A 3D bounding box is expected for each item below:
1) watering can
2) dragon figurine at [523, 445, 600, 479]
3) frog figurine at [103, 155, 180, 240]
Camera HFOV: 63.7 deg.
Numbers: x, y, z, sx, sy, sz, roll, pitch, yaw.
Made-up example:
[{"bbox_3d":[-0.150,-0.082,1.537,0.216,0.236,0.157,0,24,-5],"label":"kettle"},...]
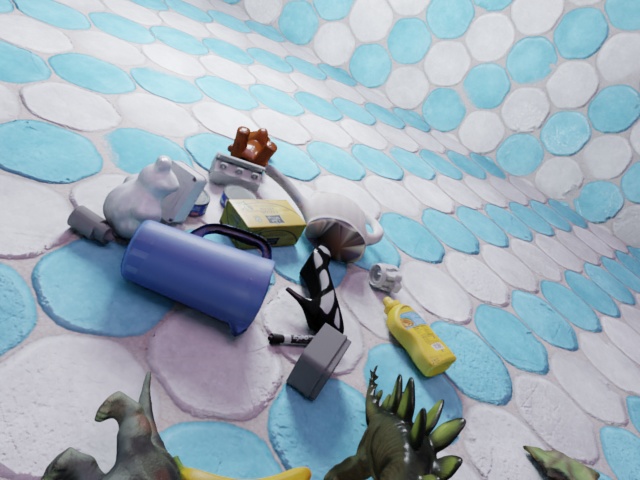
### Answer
[{"bbox_3d":[0.004,-0.064,1.272,0.346,0.102,0.229,24,30,-10],"label":"watering can"},{"bbox_3d":[0.412,0.444,0.890,0.411,0.121,0.244,19,11,7],"label":"dragon figurine"},{"bbox_3d":[-0.329,-0.081,0.956,0.122,0.156,0.140,10,35,-29],"label":"frog figurine"}]
